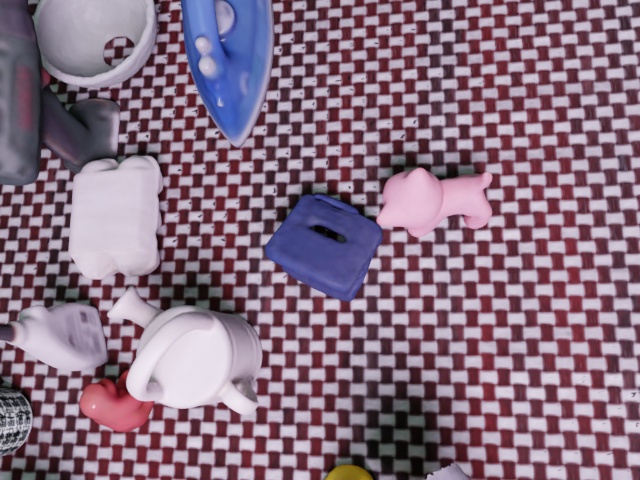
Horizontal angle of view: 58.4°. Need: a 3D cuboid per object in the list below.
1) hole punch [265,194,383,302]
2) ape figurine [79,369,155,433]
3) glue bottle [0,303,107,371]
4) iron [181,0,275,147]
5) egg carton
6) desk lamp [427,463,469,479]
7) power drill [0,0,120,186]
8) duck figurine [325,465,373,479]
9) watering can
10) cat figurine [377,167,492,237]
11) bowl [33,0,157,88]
[{"bbox_3d":[0.006,0.002,0.628,0.108,0.091,0.101,24,83,14],"label":"hole punch"},{"bbox_3d":[-0.228,0.175,0.631,0.077,0.092,0.076,-8,77,8],"label":"ape figurine"},{"bbox_3d":[-0.293,0.102,0.615,0.037,0.173,0.078,-18,75,6],"label":"glue bottle"},{"bbox_3d":[-0.123,-0.255,0.679,0.118,0.141,0.258,-8,77,8],"label":"iron"},{"bbox_3d":[-0.241,-0.027,0.688,0.107,0.069,0.150,-5,77,9],"label":"egg carton"},{"bbox_3d":[0.123,0.291,0.483,0.118,0.214,0.203,-38,74,0],"label":"desk lamp"},{"bbox_3d":[-0.317,-0.163,0.658,0.075,0.208,0.230,-3,77,9],"label":"power drill"},{"bbox_3d":[0.023,0.284,0.568,0.077,0.086,0.104,6,79,11],"label":"duck figurine"},{"bbox_3d":[-0.138,0.114,0.575,0.172,0.194,0.101,14,81,13],"label":"watering can"},{"bbox_3d":[0.120,-0.047,0.605,0.127,0.118,0.067,-13,76,7],"label":"cat figurine"},{"bbox_3d":[-0.278,-0.265,0.742,0.167,0.075,0.167,-2,78,9],"label":"bowl"}]
